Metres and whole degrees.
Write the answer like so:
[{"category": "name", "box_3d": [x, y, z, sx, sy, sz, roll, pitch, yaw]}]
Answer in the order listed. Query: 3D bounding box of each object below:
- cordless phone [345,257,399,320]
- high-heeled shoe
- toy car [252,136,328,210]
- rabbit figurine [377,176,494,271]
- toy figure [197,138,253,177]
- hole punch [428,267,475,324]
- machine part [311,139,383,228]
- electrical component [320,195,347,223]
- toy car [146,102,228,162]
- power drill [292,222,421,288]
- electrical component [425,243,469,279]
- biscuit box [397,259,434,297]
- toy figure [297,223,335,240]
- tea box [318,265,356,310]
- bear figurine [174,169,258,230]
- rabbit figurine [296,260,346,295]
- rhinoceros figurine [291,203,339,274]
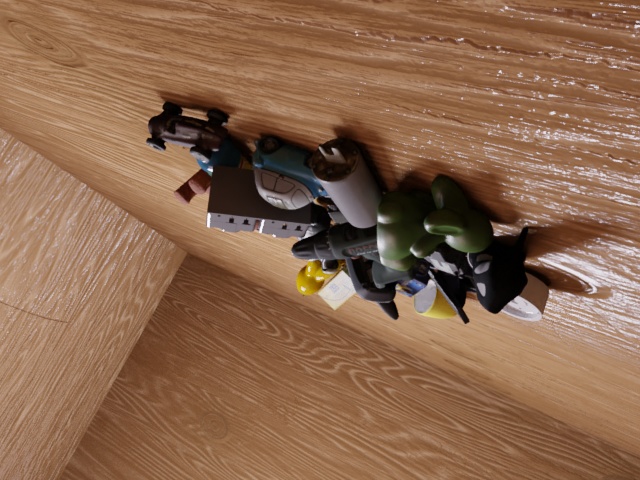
[{"category": "cordless phone", "box_3d": [0.138, 0.096, 1.237, 0.184, 0.089, 0.147, 50, -162, -48]}, {"category": "high-heeled shoe", "box_3d": [0.267, 0.065, 0.851, 0.086, 0.145, 0.248, 26, 166, 7]}, {"category": "toy car", "box_3d": [-0.056, -0.105, 0.938, 0.162, 0.103, 0.109, 24, 168, 21]}, {"category": "rabbit figurine", "box_3d": [0.176, -0.031, 0.809, 0.170, 0.121, 0.159, 5, 155, 13]}, {"category": "toy figure", "box_3d": [-0.188, -0.153, 1.072, 0.089, 0.082, 0.180, 33, 177, 33]}, {"category": "hole punch", "box_3d": [0.291, 0.093, 1.104, 0.116, 0.092, 0.142, 53, -173, 34]}, {"category": "machine part", "box_3d": [0.050, -0.085, 0.853, 0.079, 0.079, 0.243, 20, 167, 28]}, {"category": "electrical component", "box_3d": [0.044, -0.065, 1.035, 0.078, 0.045, 0.102, -10, 155, 22]}, {"category": "toy car", "box_3d": [-0.246, -0.199, 0.973, 0.202, 0.089, 0.053, 19, 169, 39]}, {"category": "power drill", "box_3d": [0.089, 0.023, 1.050, 0.232, 0.086, 0.207, -18, 143, 28]}, {"category": "electrical component", "box_3d": [0.228, 0.023, 0.989, 0.075, 0.048, 0.119, 18, 164, 35]}, {"category": "biscuit box", "box_3d": [0.210, 0.082, 1.233, 0.059, 0.063, 0.202, 25, 168, 5]}, {"category": "toy figure", "box_3d": [0.020, -0.017, 1.207, 0.155, 0.064, 0.057, -1, 135, 30]}, {"category": "tea box", "box_3d": [0.073, 0.099, 1.344, 0.068, 0.098, 0.169, 45, 149, 1]}, {"category": "bear figurine", "box_3d": [-0.210, -0.082, 1.218, 0.120, 0.132, 0.195, -17, 115, 49]}, {"category": "rabbit figurine", "box_3d": [0.006, 0.058, 1.309, 0.122, 0.173, 0.162, 33, 172, -8]}, {"category": "rhinoceros figurine", "box_3d": [-0.002, -0.003, 1.126, 0.112, 0.073, 0.190, 1, 140, 13]}]
